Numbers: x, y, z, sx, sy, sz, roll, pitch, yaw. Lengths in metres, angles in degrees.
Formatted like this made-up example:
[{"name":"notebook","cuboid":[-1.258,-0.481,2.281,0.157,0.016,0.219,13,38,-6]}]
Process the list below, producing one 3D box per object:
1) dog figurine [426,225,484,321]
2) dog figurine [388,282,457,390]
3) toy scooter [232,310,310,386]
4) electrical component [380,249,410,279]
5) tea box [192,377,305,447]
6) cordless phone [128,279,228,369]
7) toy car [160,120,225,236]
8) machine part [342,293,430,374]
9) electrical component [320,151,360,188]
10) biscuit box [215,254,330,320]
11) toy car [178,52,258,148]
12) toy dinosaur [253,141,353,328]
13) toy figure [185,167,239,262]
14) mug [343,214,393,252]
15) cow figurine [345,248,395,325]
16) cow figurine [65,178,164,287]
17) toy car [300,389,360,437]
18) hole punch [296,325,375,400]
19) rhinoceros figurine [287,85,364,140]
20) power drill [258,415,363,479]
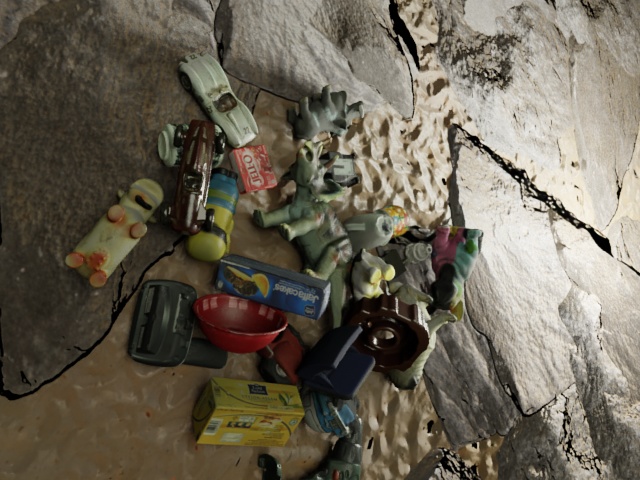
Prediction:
[{"name":"dog figurine","cuboid":[0.311,0.075,1.266,0.191,0.109,0.219,-2,103,-69]},{"name":"dog figurine","cuboid":[0.179,0.208,1.169,0.172,0.121,0.190,36,78,16]},{"name":"toy scooter","cuboid":[-0.078,0.180,1.018,0.135,0.075,0.183,-38,96,-30]},{"name":"electrical component","cuboid":[0.166,0.053,1.230,0.094,0.021,0.063,-29,95,-33]},{"name":"tea box","cuboid":[-0.125,0.303,0.940,0.169,0.098,0.068,16,28,-30]},{"name":"cordless phone","cuboid":[-0.230,0.152,0.939,0.184,0.089,0.146,21,68,-39]},{"name":"toy car","cuboid":[-0.214,-0.108,0.912,0.089,0.053,0.202,9,84,-8]},{"name":"machine part","cuboid":[0.128,0.187,1.075,0.179,0.179,0.056,42,28,-18]},{"name":"electrical component","cuboid":[0.025,-0.152,1.170,0.119,0.048,0.074,-7,83,-32]},{"name":"biscuit box","cuboid":[-0.084,0.083,0.973,0.203,0.063,0.059,15,101,10]},{"name":"toy car","cuboid":[-0.199,-0.275,1.052,0.073,0.056,0.201,-39,101,-32]},{"name":"toy dinosaur","cuboid":[0.003,0.002,1.078,0.192,0.131,0.404,-32,111,-30]},{"name":"toy figure","cuboid":[-0.197,-0.047,0.983,0.082,0.089,0.180,12,75,5]},{"name":"mug","cuboid":[0.098,-0.024,1.153,0.109,0.107,0.081,12,72,-32]},{"name":"cow figurine","cuboid":[0.091,0.105,1.126,0.068,0.098,0.167,-12,127,-33]},{"name":"cow figurine","cuboid":[-0.330,-0.019,0.890,0.085,0.127,0.195,39,76,-19]},{"name":"toy car","cuboid":[0.014,0.314,1.025,0.103,0.162,0.109,-26,106,10]},{"name":"hole punch","cuboid":[0.023,0.213,0.975,0.142,0.116,0.092,-50,131,-39]},{"name":"rhinoceros figurine","cuboid":[0.019,-0.276,1.179,0.190,0.073,0.112,-27,93,-33]},{"name":"power drill","cuboid":[-0.014,0.439,1.006,0.207,0.086,0.232,16,74,-36]}]
